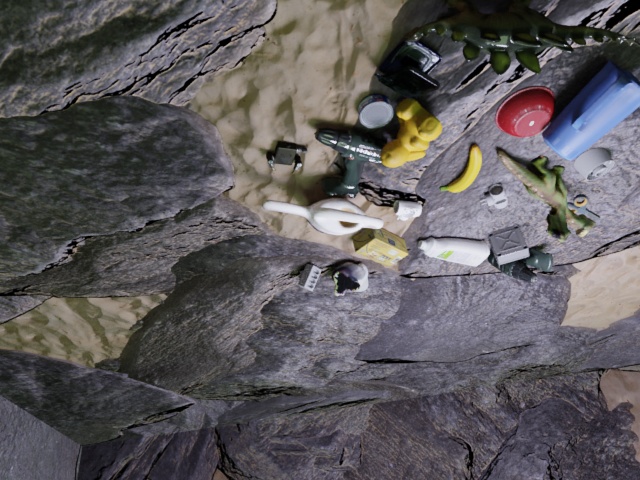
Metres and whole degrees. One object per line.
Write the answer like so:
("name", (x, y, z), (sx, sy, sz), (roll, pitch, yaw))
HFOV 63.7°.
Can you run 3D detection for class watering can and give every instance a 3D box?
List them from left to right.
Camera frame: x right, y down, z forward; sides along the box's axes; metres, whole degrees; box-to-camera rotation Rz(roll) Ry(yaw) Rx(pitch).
("watering can", (0.004, -0.074, 1.476), (0.347, 0.104, 0.224), (10, 178, -8))

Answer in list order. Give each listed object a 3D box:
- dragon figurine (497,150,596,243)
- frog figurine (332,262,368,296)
("dragon figurine", (0.675, -0.110, 1.518), (0.408, 0.248, 0.120), (14, 142, -31))
("frog figurine", (0.121, 0.134, 1.862), (0.135, 0.124, 0.161), (-47, 165, 29))
